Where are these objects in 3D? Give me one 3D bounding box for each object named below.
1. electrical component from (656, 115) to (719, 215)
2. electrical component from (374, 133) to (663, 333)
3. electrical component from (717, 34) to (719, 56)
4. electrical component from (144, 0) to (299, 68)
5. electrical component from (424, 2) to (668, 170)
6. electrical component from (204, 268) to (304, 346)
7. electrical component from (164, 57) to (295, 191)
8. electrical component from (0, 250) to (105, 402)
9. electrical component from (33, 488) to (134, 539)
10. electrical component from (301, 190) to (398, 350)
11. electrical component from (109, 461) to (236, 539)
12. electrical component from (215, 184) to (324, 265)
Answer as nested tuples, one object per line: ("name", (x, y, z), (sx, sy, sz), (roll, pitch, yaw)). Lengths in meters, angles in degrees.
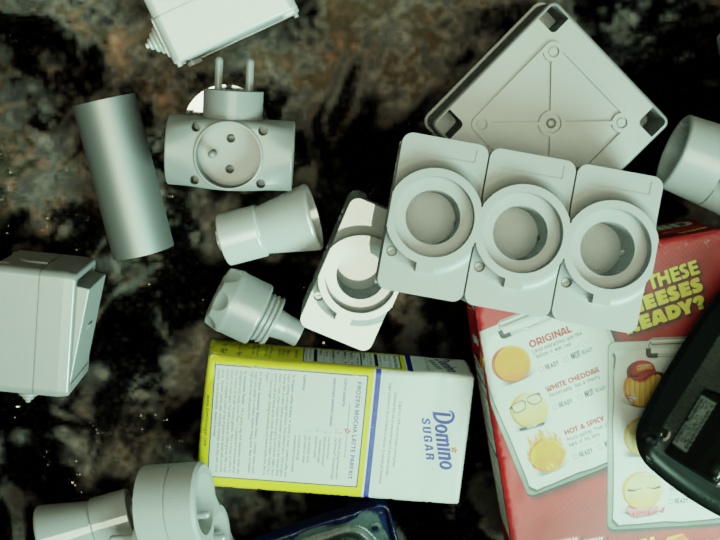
("electrical component", (0.223, -0.068, 0.692), (0.047, 0.055, 0.055), (21, 99, -2))
("electrical component", (0.090, -0.021, 0.627), (0.150, 0.061, 0.089), (10, 91, -1))
("electrical component", (0.263, -0.135, 0.679), (0.078, 0.058, 0.057), (-32, 103, 4))
("electrical component", (-0.092, -0.166, 0.660), (0.096, 0.061, 0.061), (-24, 101, 3))
("electrical component", (0.116, -0.094, 0.682), (0.109, 0.056, 0.108), (44, 97, -9))
("electrical component", (-0.067, 0.029, 0.707), (0.062, 0.043, 0.043), (26, 99, -7))
("electrical component", (-0.078, -0.090, 0.660), (0.077, 0.044, 0.079), (3, 101, -3))
("electrical component", (-0.203, 0.040, 0.696), (0.061, 0.061, 0.096), (6, 100, -3))
("electrical component", (-0.184, 0.173, 0.733), (0.065, 0.044, 0.044), (-15, 101, -4))
("electrical component", (0.000, 0.000, 0.697), (0.050, 0.055, 0.089), (23, 99, -6))
("electrical component", (-0.127, 0.180, 0.706), (0.074, 0.052, 0.138), (-5, 133, 8))
("electrical component", (-0.061, -0.027, 0.699), (0.065, 0.044, 0.044), (-14, 101, 6))
